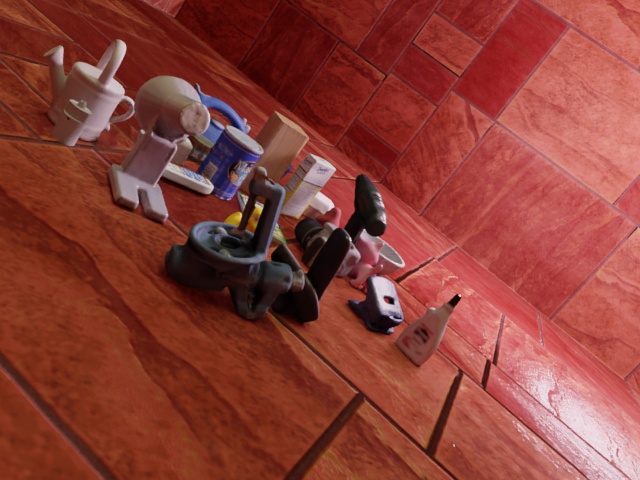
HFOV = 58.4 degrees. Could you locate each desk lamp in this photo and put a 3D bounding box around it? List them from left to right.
[{"bbox_3d":[-0.279,-0.176,1.025,0.118,0.213,0.202,25,19,-37],"label":"desk lamp"}]

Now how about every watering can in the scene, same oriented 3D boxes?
[{"bbox_3d":[-0.429,-0.295,1.079,0.173,0.194,0.100,16,26,-53],"label":"watering can"}]

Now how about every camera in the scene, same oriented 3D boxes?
[{"bbox_3d":[0.012,0.005,1.360,0.144,0.100,0.136,20,23,-48],"label":"camera"}]

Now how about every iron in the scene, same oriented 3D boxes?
[{"bbox_3d":[-0.278,-0.312,1.567,0.259,0.141,0.118,26,19,-36],"label":"iron"}]

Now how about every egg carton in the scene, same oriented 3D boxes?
[{"bbox_3d":[-0.025,-0.107,1.664,0.150,0.069,0.107,35,15,-9],"label":"egg carton"}]

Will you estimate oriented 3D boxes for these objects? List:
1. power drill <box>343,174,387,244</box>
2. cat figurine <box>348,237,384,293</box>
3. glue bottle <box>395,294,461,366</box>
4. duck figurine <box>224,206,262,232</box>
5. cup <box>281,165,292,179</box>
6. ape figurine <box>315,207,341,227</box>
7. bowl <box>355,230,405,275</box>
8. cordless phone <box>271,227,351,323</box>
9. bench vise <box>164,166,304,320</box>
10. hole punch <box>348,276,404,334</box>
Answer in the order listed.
[{"bbox_3d":[0.086,-0.049,1.477,0.076,0.208,0.229,28,17,-29],"label":"power drill"},{"bbox_3d":[0.118,0.053,1.422,0.067,0.117,0.127,29,17,-28],"label":"cat figurine"},{"bbox_3d":[0.238,0.180,1.210,0.078,0.173,0.037,44,16,23],"label":"glue bottle"},{"bbox_3d":[-0.142,-0.030,1.146,0.078,0.086,0.104,20,23,-48],"label":"duck figurine"},{"bbox_3d":[-0.148,-0.198,1.611,0.118,0.095,0.091,18,24,-50],"label":"cup"},{"bbox_3d":[0.026,-0.050,1.568,0.078,0.092,0.076,30,17,-24],"label":"ape figurine"},{"bbox_3d":[0.150,0.046,1.596,0.168,0.074,0.167,34,15,-10],"label":"bowl"},{"bbox_3d":[-0.017,0.040,1.029,0.094,0.185,0.147,23,21,-42],"label":"cordless phone"},{"bbox_3d":[-0.103,0.001,0.887,0.208,0.219,0.121,22,21,-43],"label":"bench vise"},{"bbox_3d":[0.135,0.142,1.249,0.109,0.091,0.100,19,23,-49],"label":"hole punch"}]
